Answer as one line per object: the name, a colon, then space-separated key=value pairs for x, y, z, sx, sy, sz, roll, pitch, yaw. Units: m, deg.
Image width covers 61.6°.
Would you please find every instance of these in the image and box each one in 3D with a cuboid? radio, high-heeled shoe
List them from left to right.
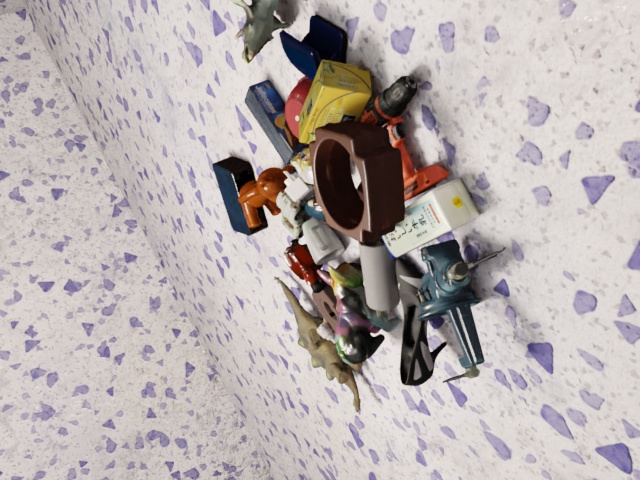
radio: x=-0.240 y=-0.130 z=1.629 sx=0.131 sy=0.073 sz=0.229 roll=21 pitch=133 yaw=50
high-heeled shoe: x=0.177 y=0.172 z=1.115 sx=0.248 sy=0.145 sz=0.086 roll=62 pitch=151 yaw=-3

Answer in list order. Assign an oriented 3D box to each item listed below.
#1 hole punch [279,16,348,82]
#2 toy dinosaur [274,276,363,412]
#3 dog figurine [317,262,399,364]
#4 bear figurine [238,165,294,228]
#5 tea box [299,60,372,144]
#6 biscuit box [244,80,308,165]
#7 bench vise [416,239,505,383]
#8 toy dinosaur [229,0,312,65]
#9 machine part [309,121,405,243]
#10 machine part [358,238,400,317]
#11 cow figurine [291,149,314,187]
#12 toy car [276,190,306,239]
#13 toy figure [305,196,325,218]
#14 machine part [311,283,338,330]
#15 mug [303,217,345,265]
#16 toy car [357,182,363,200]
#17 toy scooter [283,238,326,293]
hole punch: x=-0.014 y=-0.355 z=1.042 sx=0.142 sy=0.092 sz=0.115 roll=39 pitch=148 yaw=31
toy dinosaur: x=-0.007 y=0.287 z=1.572 sx=0.471 sy=0.105 sz=0.198 roll=61 pitch=156 yaw=13
dog figurine: x=0.064 y=0.159 z=1.271 sx=0.219 sy=0.191 sz=0.108 roll=47 pitch=159 yaw=-4
bear figurine: x=-0.132 y=-0.119 z=1.417 sx=0.196 sy=0.120 sz=0.131 roll=-10 pitch=109 yaw=55
tea box: x=0.025 y=-0.255 z=1.032 sx=0.169 sy=0.098 sz=0.068 roll=119 pitch=153 yaw=-58
biscuit box: x=-0.102 y=-0.281 z=1.279 sx=0.202 sy=0.059 sz=0.063 roll=57 pitch=152 yaw=9
bench vise: x=0.246 y=0.127 z=0.967 sx=0.223 sy=0.129 sz=0.240 roll=125 pitch=132 yaw=-67
toy dinosaur: x=-0.125 y=-0.556 z=1.032 sx=0.192 sy=0.131 sz=0.404 roll=15 pitch=120 yaw=54
machine part: x=0.067 y=-0.111 z=0.988 sx=0.201 sy=0.087 sz=0.201 roll=31 pitch=136 yaw=56
machine part: x=0.131 y=0.067 z=1.174 sx=0.079 sy=0.079 sz=0.242 roll=26 pitch=134 yaw=48
cow figurine: x=0.012 y=-0.147 z=1.192 sx=0.168 sy=0.068 sz=0.098 roll=24 pitch=148 yaw=54
toy car: x=-0.071 y=-0.062 z=1.382 sx=0.073 sy=0.056 sz=0.201 roll=51 pitch=169 yaw=19
toy figure: x=0.017 y=-0.078 z=1.252 sx=0.155 sy=0.064 sz=0.057 roll=5 pitch=104 yaw=59
machine part: x=0.042 y=0.177 z=1.413 sx=0.179 sy=0.056 sz=0.179 roll=50 pitch=161 yaw=24
mug: x=-0.003 y=-0.004 z=1.315 sx=0.107 sy=0.081 sz=0.109 roll=60 pitch=-168 yaw=18
toy car: x=0.102 y=-0.092 z=1.107 sx=0.089 sy=0.053 sz=0.202 roll=65 pitch=159 yaw=18
toy scooter: x=-0.046 y=0.048 z=1.376 sx=0.135 sy=0.075 sz=0.184 roll=48 pitch=-170 yaw=-24
